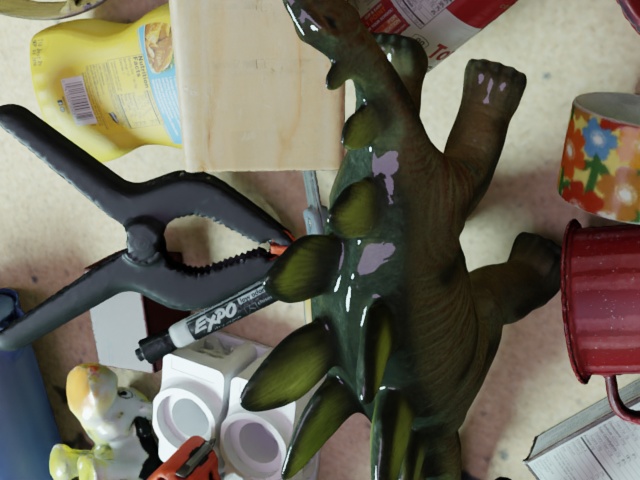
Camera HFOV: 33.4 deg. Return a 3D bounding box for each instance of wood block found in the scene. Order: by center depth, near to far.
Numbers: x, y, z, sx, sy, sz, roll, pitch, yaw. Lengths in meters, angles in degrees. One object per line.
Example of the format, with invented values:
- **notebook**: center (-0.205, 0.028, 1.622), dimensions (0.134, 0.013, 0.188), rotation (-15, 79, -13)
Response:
- **wood block**: center (-0.032, -0.146, 0.549), dimensions (0.090, 0.091, 0.206), rotation (-1, 126, -2)

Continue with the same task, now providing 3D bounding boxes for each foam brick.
- **foam brick**: center (-0.130, 0.049, 0.772), dimensions (0.053, 0.051, 0.078), rotation (5, 110, 28)

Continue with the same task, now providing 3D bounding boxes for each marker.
- **marker**: center (-0.071, 0.053, 0.729), dimensions (0.121, 0.020, 0.020), rotation (-27, 95, 4)

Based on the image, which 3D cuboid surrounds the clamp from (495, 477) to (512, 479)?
- **clamp**: center (0.080, 0.213, 0.649), dimensions (0.039, 0.171, 0.120), rotation (42, 173, 45)

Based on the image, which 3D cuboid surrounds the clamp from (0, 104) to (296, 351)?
- **clamp**: center (-0.122, 0.008, 0.707), dimensions (0.210, 0.036, 0.164), rotation (10, 103, -4)

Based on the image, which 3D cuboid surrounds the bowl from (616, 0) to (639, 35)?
- **bowl**: center (0.213, -0.150, 0.516), dimensions (0.162, 0.055, 0.162), rotation (10, 113, 24)

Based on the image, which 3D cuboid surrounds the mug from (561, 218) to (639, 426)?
- **mug**: center (0.182, 0.043, 0.580), dimensions (0.082, 0.093, 0.117), rotation (-4, 87, 24)

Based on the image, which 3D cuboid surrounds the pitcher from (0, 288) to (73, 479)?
- **pitcher**: center (-0.276, 0.171, 0.850), dimensions (0.149, 0.144, 0.243), rotation (13, 122, 60)

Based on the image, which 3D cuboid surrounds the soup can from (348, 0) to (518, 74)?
- **soup can**: center (0.071, -0.144, 0.585), dimensions (0.102, 0.068, 0.068), rotation (-37, 89, 33)

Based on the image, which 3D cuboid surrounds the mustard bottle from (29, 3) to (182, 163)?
- **mustard bottle**: center (-0.094, -0.104, 0.691), dimensions (0.192, 0.058, 0.096), rotation (-3, 112, 28)

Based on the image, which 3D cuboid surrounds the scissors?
- **scissors**: center (-0.005, 0.001, 0.702), dimensions (0.096, 0.016, 0.202), rotation (131, 127, -67)

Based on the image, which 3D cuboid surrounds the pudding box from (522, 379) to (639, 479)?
- **pudding box**: center (0.194, 0.138, 0.642), dimensions (0.114, 0.039, 0.090), rotation (-38, 87, 31)

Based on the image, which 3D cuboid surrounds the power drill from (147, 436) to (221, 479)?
- **power drill**: center (-0.063, 0.240, 0.730), dimensions (0.187, 0.057, 0.185), rotation (43, 117, 1)
